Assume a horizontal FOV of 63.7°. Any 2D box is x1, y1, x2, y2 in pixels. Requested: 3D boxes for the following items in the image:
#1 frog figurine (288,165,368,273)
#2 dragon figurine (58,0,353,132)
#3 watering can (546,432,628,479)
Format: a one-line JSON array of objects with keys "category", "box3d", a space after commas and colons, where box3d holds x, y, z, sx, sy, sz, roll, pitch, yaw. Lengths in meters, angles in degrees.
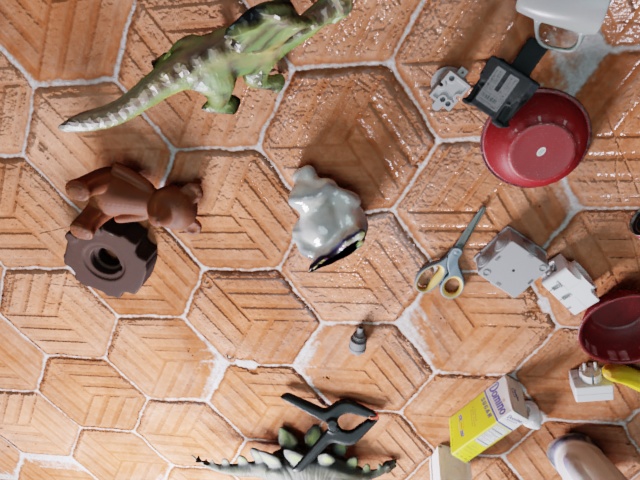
[{"category": "frog figurine", "box3d": [0.003, -0.044, 0.866, 0.135, 0.123, 0.161, -41, 70, 36]}, {"category": "dragon figurine", "box3d": [-0.119, -0.240, 0.645, 0.121, 0.415, 0.241, 60, 152, -8]}, {"category": "watering can", "box3d": [0.577, 0.516, 1.003, 0.345, 0.227, 0.103, 43, 101, -15]}]
